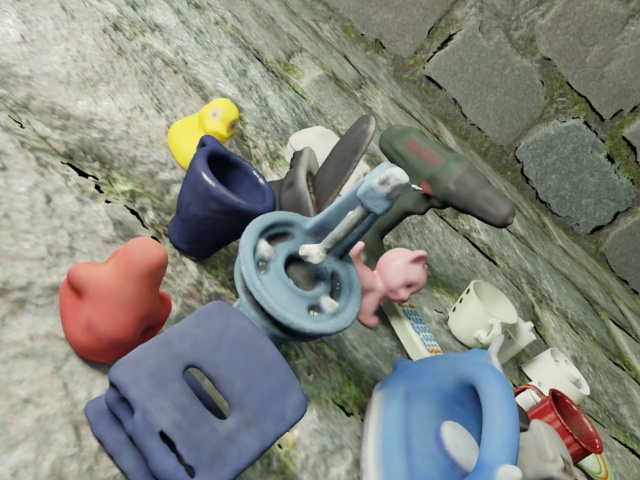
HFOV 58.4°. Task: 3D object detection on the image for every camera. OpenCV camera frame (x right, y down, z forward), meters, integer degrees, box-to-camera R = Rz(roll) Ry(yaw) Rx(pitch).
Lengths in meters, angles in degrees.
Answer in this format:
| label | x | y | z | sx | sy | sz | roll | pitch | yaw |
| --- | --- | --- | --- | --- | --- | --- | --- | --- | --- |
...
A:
| label | x | y | z | sx | sy | sz | roll | pitch | yaw |
| --- | --- | --- | --- | --- | --- | --- | --- | --- | --- |
| camera | 0.223 | 0.238 | 0.618 | 0.143 | 0.100 | 0.137 | 36 | 25 | -17 |

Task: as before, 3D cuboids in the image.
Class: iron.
| label | x | y | z | sx | sy | sz | roll | pitch | yaw |
| --- | --- | --- | --- | --- | --- | --- | --- | --- | --- |
| iron | 0.120 | 0.186 | 0.492 | 0.119 | 0.141 | 0.258 | 39 | 24 | -10 |

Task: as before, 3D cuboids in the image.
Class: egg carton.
| label | x | y | z | sx | sy | sz | roll | pitch | yaw |
| --- | --- | --- | --- | --- | --- | --- | --- | --- | --- |
| egg carton | 0.016 | -0.118 | 0.919 | 0.150 | 0.069 | 0.107 | 44 | 24 | 1 |

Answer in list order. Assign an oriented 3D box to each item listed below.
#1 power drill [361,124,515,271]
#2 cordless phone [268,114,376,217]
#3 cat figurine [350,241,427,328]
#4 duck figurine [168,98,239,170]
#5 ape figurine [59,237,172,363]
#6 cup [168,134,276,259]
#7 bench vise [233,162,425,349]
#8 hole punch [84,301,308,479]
| label | x | y | z | sx | sy | sz | roll | pitch | yaw |
| --- | --- | --- | --- | --- | --- | --- | --- | --- | --- |
| power drill | 0.133 | -0.046 | 0.811 | 0.076 | 0.208 | 0.229 | 10 | 40 | -52 |
| cordless phone | 0.012 | -0.088 | 0.720 | 0.094 | 0.185 | 0.147 | 35 | 25 | -19 |
| cat figurine | 0.074 | 0.041 | 0.688 | 0.128 | 0.117 | 0.067 | 28 | 28 | -32 |
| duck figurine | -0.132 | -0.135 | 0.695 | 0.078 | 0.086 | 0.104 | 29 | 27 | -29 |
| ape figurine | -0.136 | 0.035 | 0.401 | 0.078 | 0.092 | 0.076 | 36 | 25 | -16 |
| cup | -0.110 | -0.038 | 0.558 | 0.092 | 0.094 | 0.117 | 10 | 40 | -51 |
| bench vise | -0.005 | -0.004 | 0.513 | 0.122 | 0.219 | 0.207 | 34 | 25 | -21 |
| hole punch | -0.076 | 0.109 | 0.373 | 0.108 | 0.091 | 0.101 | 48 | 24 | 9 |
